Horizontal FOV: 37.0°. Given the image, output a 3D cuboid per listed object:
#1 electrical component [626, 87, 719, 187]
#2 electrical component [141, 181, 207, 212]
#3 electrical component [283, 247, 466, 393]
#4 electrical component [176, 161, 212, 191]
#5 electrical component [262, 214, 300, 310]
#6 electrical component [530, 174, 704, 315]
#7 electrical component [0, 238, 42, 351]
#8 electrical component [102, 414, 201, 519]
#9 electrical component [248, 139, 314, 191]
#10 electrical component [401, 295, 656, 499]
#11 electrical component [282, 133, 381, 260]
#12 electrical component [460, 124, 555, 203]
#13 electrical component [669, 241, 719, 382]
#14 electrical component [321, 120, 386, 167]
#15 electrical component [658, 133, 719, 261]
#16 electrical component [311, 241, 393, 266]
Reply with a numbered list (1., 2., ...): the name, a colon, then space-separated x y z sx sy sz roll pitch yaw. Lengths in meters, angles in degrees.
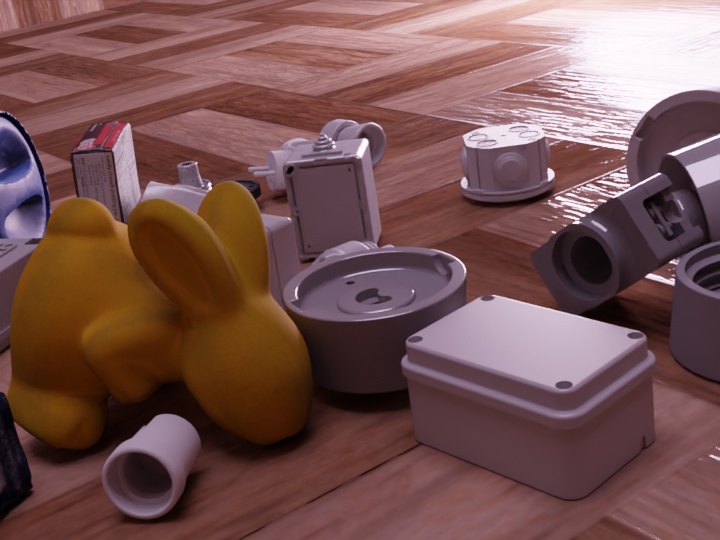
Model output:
1. electrical component: 0.255 -0.081 0.780 0.108 0.108 0.060 6 20 33
2. electrical component: -0.139 -0.037 0.885 0.077 0.044 0.079 16 -12 -3
3. electrical component: 0.012 0.034 0.637 0.108 0.060 0.108 -7 21 3
4. electrical component: -0.145 -0.063 0.939 0.048 0.062 0.048 -8 21 3
5. electrical component: -0.076 0.000 0.706 0.062 0.096 0.061 10 27 40
6. electrical component: 0.154 -0.012 0.662 0.056 0.050 0.089 -25 -9 -35
7. electrical component: -0.296 0.020 0.795 0.109 0.056 0.108 -1 23 19
8. electrical component: -0.105 0.098 0.549 0.040 0.040 0.046 -4 16 11
9. electrical component: -0.064 -0.094 1.002 0.079 0.044 0.077 -6 19 -21
10. electrical component: 0.085 0.060 0.549 0.078 0.057 0.113 -26 27 -37
11. electrical component: -0.021 -0.063 0.846 0.062 0.096 0.061 -5 22 10
12. electrical component: 0.125 -0.091 0.924 0.080 0.051 0.080 -7 21 3
13. electrical component: 0.229 0.015 0.604 0.108 0.060 0.108 -7 21 3
14. electrical component: -0.008 -0.126 1.070 0.045 0.045 0.055 -25 27 -36
15. electrical component: 0.233 -0.037 0.688 0.064 0.099 0.099 -16 22 0
16. electrical component: 0.000 0.000 0.751 0.062 0.043 0.043 -23 26 -36
